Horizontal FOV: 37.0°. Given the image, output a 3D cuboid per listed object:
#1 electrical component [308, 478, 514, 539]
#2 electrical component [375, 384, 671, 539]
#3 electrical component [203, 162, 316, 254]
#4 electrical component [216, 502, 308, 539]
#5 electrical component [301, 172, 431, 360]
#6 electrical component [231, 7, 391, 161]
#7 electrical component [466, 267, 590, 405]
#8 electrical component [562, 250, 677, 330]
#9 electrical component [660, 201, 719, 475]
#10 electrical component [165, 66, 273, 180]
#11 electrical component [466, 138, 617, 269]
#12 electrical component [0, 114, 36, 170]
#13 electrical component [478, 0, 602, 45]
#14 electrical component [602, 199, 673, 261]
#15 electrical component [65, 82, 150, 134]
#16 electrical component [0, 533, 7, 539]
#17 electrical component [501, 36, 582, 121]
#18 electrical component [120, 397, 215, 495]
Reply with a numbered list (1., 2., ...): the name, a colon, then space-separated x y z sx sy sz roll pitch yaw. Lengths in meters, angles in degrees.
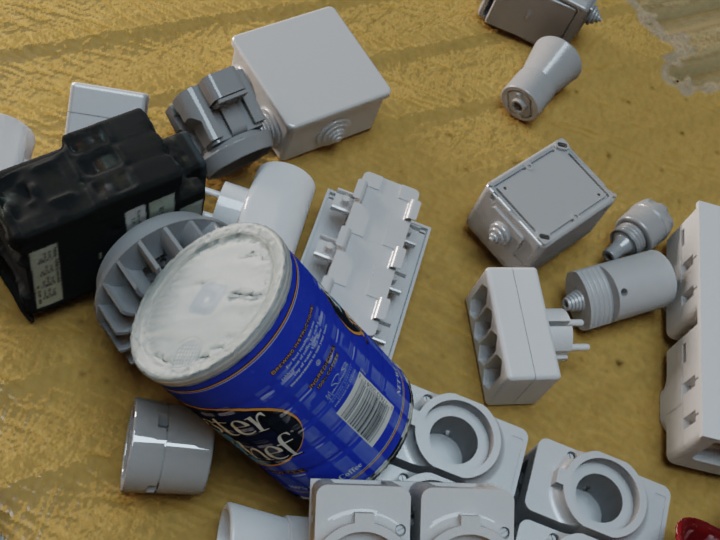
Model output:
1. electrical component: 0.024 0.207 0.566 0.105 0.060 0.186 3 82 -5
2. electrical component: 0.089 0.153 0.660 0.186 0.060 0.105 22 58 -2
3. electrical component: -0.078 -0.037 0.732 0.079 0.043 0.077 18 58 -4
4. electrical component: -0.048 0.161 0.631 0.065 0.044 0.044 9 59 -16
5. electrical component: 0.000 0.000 0.721 0.079 0.063 0.121 21 58 -3
6. electrical component: -0.040 -0.137 0.796 0.100 0.048 0.099 -24 70 -25
7. electrical component: 0.121 0.045 0.738 0.076 0.047 0.083 0 61 -15
8. electrical component: 0.182 0.015 0.773 0.081 0.043 0.043 -14 66 -21
9. electrical component: 0.277 0.055 0.767 0.105 0.060 0.186 14 59 -7
10. electrical component: -0.096 -0.099 0.748 0.058 0.078 0.057 -27 90 -27
11. electrical component: 0.124 -0.039 0.778 0.096 0.061 0.061 -32 73 -28
12. electrical component: -0.225 -0.055 0.702 0.079 0.043 0.077 12 59 -9
13. electrical component: 0.155 -0.223 0.890 0.096 0.061 0.061 28 58 1
14. electrical component: 0.206 -0.026 0.809 0.061 0.035 0.035 -36 76 -26
15. electrical component: -0.171 -0.084 0.722 0.047 0.083 0.075 8 98 -11
16. electrical component: -0.239 0.156 0.576 0.100 0.048 0.099 -6 63 -18
17. electrical component: 0.142 -0.150 0.859 0.044 0.044 0.065 37 63 7
18. electrical component: -0.114 0.106 0.636 0.047 0.055 0.055 9 59 -14
